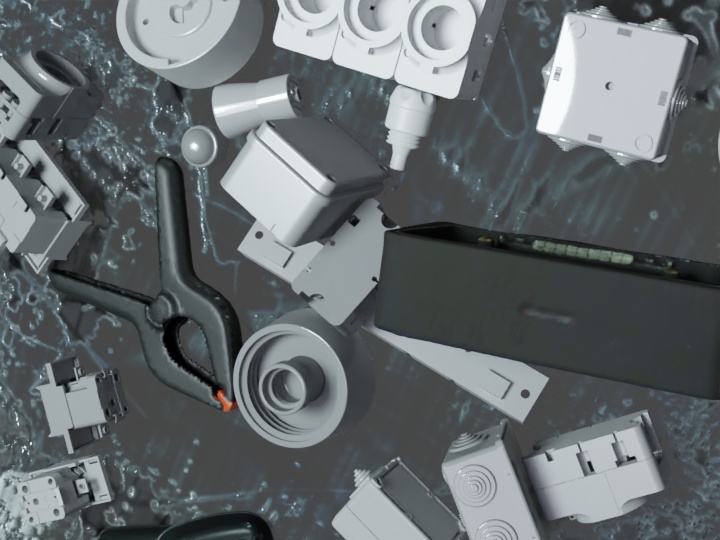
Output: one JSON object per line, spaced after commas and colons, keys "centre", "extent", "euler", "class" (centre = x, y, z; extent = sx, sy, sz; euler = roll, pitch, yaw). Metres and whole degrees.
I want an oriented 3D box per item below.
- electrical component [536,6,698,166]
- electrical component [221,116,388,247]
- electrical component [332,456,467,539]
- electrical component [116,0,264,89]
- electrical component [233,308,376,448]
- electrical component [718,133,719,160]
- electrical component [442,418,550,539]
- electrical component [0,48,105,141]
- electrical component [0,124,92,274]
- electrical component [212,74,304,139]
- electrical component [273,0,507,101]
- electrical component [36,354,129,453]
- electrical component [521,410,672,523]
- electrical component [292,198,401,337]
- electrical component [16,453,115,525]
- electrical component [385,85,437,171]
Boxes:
{"centre": [0.174, -0.125, 0.734], "extent": [0.100, 0.048, 0.099], "euler": [17, 104, 19], "class": "electrical component"}
{"centre": [-0.038, -0.068, 0.794], "extent": [0.078, 0.113, 0.057], "euler": [42, 113, 12], "class": "electrical component"}
{"centre": [0.025, 0.195, 0.831], "extent": [0.096, 0.062, 0.061], "euler": [44, 111, 11], "class": "electrical component"}
{"centre": [-0.127, -0.193, 0.837], "extent": [0.108, 0.060, 0.108], "euler": [-6, 72, 20], "class": "electrical component"}
{"centre": [-0.048, 0.088, 0.848], "extent": [0.108, 0.060, 0.108], "euler": [3, 98, 22], "class": "electrical component"}
{"centre": [0.284, -0.080, 0.688], "extent": [0.108, 0.060, 0.108], "euler": [3, 98, 22], "class": "electrical component"}
{"centre": [0.099, 0.163, 0.778], "extent": [0.048, 0.100, 0.099], "euler": [-22, 89, 11], "class": "electrical component"}
{"centre": [-0.261, -0.144, 0.888], "extent": [0.050, 0.089, 0.055], "euler": [44, 111, 11], "class": "electrical component"}
{"centre": [-0.292, -0.067, 0.912], "extent": [0.121, 0.063, 0.078], "euler": [49, 112, 23], "class": "electrical component"}
{"centre": [-0.077, -0.130, 0.841], "extent": [0.065, 0.044, 0.044], "euler": [-10, 93, 18], "class": "electrical component"}
{"centre": [0.021, -0.187, 0.781], "extent": [0.150, 0.062, 0.089], "euler": [20, 104, 19], "class": "electrical component"}
{"centre": [-0.240, 0.114, 0.941], "extent": [0.064, 0.042, 0.081], "euler": [-14, 92, 20], "class": "electrical component"}
{"centre": [0.171, 0.144, 0.770], "extent": [0.089, 0.050, 0.055], "euler": [-22, 89, 23], "class": "electrical component"}
{"centre": [0.000, 0.000, 0.807], "extent": [0.050, 0.055, 0.089], "euler": [41, 86, 16], "class": "electrical component"}
{"centre": [-0.263, 0.195, 0.949], "extent": [0.081, 0.064, 0.042], "euler": [-17, 91, 23], "class": "electrical component"}
{"centre": [0.035, -0.105, 0.802], "extent": [0.035, 0.035, 0.061], "euler": [19, 106, 19], "class": "electrical component"}
